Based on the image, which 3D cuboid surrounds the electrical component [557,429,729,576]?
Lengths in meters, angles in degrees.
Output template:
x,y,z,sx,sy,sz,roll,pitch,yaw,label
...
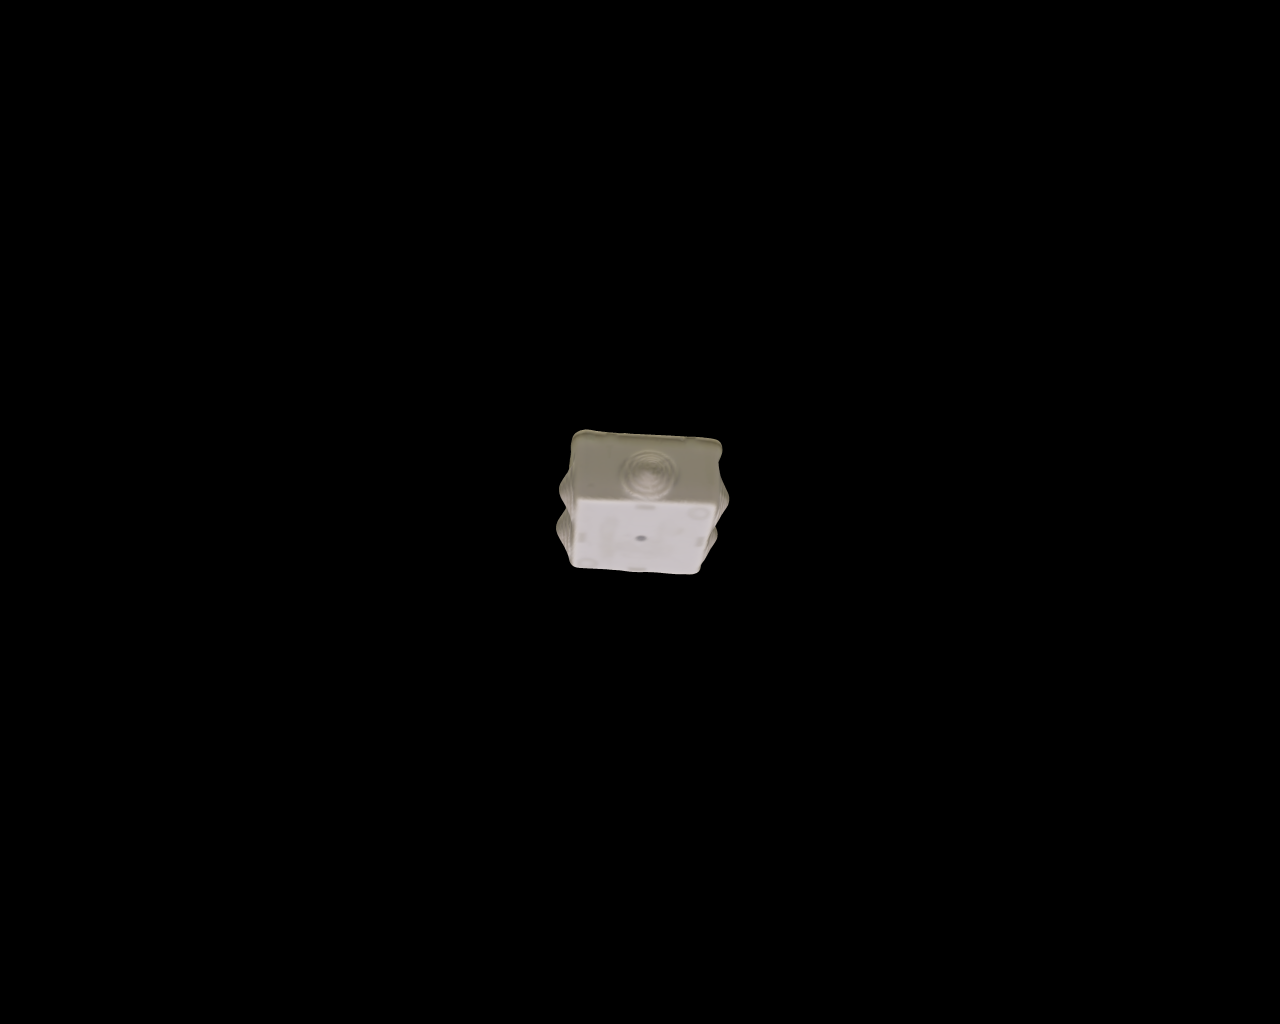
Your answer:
x,y,z,sx,sy,sz,roll,pitch,yaw,label
0.001,-0.003,0.650,0.100,0.048,0.099,3,-33,-5,electrical component
